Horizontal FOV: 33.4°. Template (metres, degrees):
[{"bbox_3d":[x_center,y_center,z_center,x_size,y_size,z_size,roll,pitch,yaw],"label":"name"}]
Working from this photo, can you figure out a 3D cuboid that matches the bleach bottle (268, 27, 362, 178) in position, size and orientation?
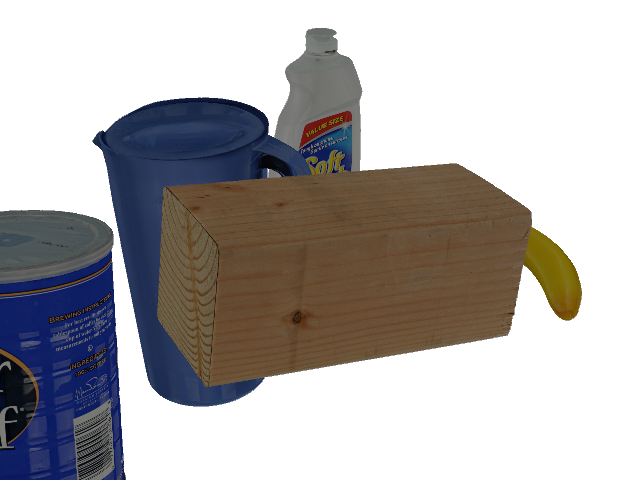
[{"bbox_3d":[-0.010,-0.087,1.074,0.102,0.251,0.068,-6,28,-15],"label":"bleach bottle"}]

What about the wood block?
[{"bbox_3d":[0.014,0.015,0.652,0.205,0.091,0.090,-6,27,-26],"label":"wood block"}]

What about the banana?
[{"bbox_3d":[0.206,0.019,1.066,0.069,0.037,0.198,-34,37,-14],"label":"banana"}]

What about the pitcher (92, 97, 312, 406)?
[{"bbox_3d":[-0.092,0.014,0.881,0.144,0.243,0.149,-14,30,-21],"label":"pitcher"}]

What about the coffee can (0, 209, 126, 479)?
[{"bbox_3d":[-0.153,0.065,0.541,0.103,0.140,0.103,0,17,0],"label":"coffee can"}]
